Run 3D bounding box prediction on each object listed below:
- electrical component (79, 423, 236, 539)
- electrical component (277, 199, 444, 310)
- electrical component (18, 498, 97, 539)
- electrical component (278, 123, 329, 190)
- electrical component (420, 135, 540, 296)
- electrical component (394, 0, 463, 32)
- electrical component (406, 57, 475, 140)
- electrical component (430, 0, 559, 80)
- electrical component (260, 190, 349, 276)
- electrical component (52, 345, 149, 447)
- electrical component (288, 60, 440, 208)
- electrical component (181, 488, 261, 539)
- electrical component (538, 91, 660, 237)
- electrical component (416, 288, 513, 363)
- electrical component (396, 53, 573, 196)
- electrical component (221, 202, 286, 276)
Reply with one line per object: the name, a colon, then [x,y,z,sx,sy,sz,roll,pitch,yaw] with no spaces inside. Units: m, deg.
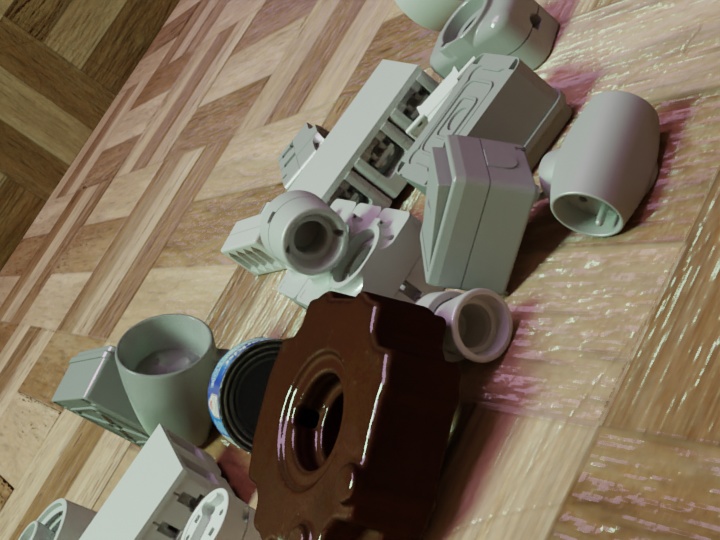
electrical component: [-0.177,0.228,0.841,0.186,0.060,0.105,-55,22,-2]
electrical component: [0.000,0.000,0.811,0.089,0.062,0.150,-57,22,-6]
electrical component: [-0.289,0.266,1.008,0.108,0.060,0.108,-43,25,25]
electrical component: [-0.042,-0.104,1.057,0.055,0.050,0.089,-48,23,15]
electrical component: [0.069,-0.030,0.686,0.061,0.061,0.096,-93,13,-56]
electrical component: [0.077,-0.275,1.009,0.064,0.099,0.099,-38,27,49]
electrical component: [0.080,-0.122,0.852,0.081,0.042,0.063,-47,25,18]
electrical component: [0.104,-0.185,0.871,0.095,0.059,0.053,-24,37,51]
electrical component: [-0.039,-0.026,0.770,0.055,0.055,0.047,-54,26,1]
electrical component: [-0.219,0.122,1.013,0.109,0.109,0.056,-14,48,58]
electrical component: [0.013,-0.100,0.928,0.150,0.062,0.089,-54,23,1]
electrical component: [-0.090,0.186,0.744,0.055,0.047,0.055,-43,25,26]
electrical component: [0.136,-0.059,0.650,0.079,0.044,0.077,-18,42,56]
electrical component: [0.061,0.035,0.664,0.055,0.045,0.045,-7,51,61]
electrical component: [0.089,-0.093,0.773,0.113,0.057,0.078,-54,22,1]
electrical component: [-0.086,-0.041,1.061,0.083,0.047,0.075,-11,48,59]
